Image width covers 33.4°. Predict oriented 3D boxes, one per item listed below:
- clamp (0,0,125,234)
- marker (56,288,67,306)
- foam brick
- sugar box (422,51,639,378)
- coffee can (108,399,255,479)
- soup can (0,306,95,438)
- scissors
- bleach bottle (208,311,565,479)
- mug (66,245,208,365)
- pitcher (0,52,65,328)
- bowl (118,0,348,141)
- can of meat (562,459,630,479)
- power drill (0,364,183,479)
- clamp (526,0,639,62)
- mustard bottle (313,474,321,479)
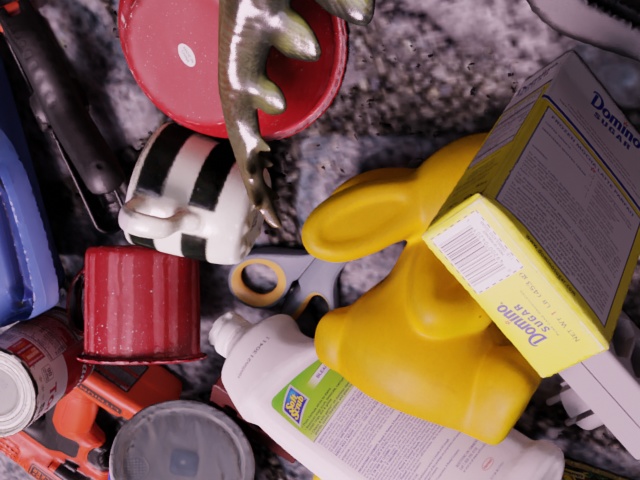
[{"bbox_3d":[-0.170,-0.087,0.708,0.171,0.039,0.120,62,160,-1],"label":"clamp"},{"bbox_3d":[-0.238,0.083,0.906,0.020,0.020,0.121,35,130,4],"label":"marker"},{"bbox_3d":[-0.035,0.119,0.792,0.078,0.051,0.053,30,147,9],"label":"foam brick"},{"bbox_3d":[0.121,-0.020,0.544,0.048,0.176,0.093,-35,100,37],"label":"sugar box"},{"bbox_3d":[-0.111,0.199,0.801,0.103,0.102,0.140,29,139,9],"label":"coffee can"},{"bbox_3d":[-0.215,0.094,0.782,0.068,0.102,0.068,3,103,12],"label":"soup can"},{"bbox_3d":[-0.005,0.001,0.730,0.096,0.016,0.202,29,129,9],"label":"scissors"},{"bbox_3d":[0.029,0.115,0.710,0.251,0.102,0.068,32,164,28],"label":"bleach bottle"},{"bbox_3d":[-0.137,0.045,0.772,0.117,0.093,0.081,-1,89,34],"label":"mug"},{"bbox_3d":[-0.263,-0.058,0.759,0.149,0.145,0.243,-5,118,1],"label":"pitcher"},{"bbox_3d":[-0.067,-0.123,0.657,0.162,0.055,0.162,14,125,20],"label":"bowl"},{"bbox_3d":[0.179,0.201,0.717,0.102,0.083,0.057,17,126,18],"label":"can of meat"},{"bbox_3d":[-0.184,0.170,0.910,0.184,0.057,0.188,34,129,1],"label":"power drill"},{"bbox_3d":[0.115,-0.167,0.543,0.165,0.036,0.210,-29,100,40],"label":"clamp"},{"bbox_3d":[0.047,0.199,0.802,0.096,0.058,0.191,-10,115,23],"label":"mustard bottle"}]
